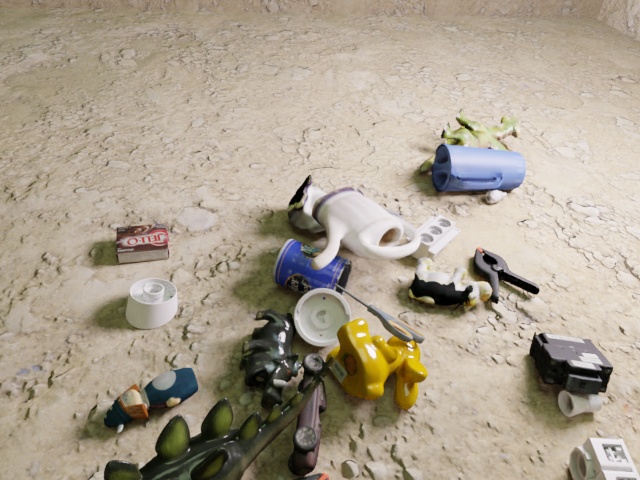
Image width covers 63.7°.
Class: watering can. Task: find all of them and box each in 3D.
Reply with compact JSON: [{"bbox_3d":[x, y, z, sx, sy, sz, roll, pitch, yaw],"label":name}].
[{"bbox_3d":[0.064,-0.025,1.096,0.349,0.102,0.227,-8,37,-42],"label":"watering can"}]

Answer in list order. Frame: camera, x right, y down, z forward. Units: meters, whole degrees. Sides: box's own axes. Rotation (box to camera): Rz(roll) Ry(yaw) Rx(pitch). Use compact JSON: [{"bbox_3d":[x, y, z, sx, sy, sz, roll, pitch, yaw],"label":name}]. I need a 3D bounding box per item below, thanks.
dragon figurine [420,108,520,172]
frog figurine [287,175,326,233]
[{"bbox_3d":[0.496,-0.277,1.583,0.244,0.119,0.417,30,59,18],"label":"dragon figurine"},{"bbox_3d":[0.004,-0.064,1.278,0.158,0.121,0.140,36,23,-20],"label":"frog figurine"}]
